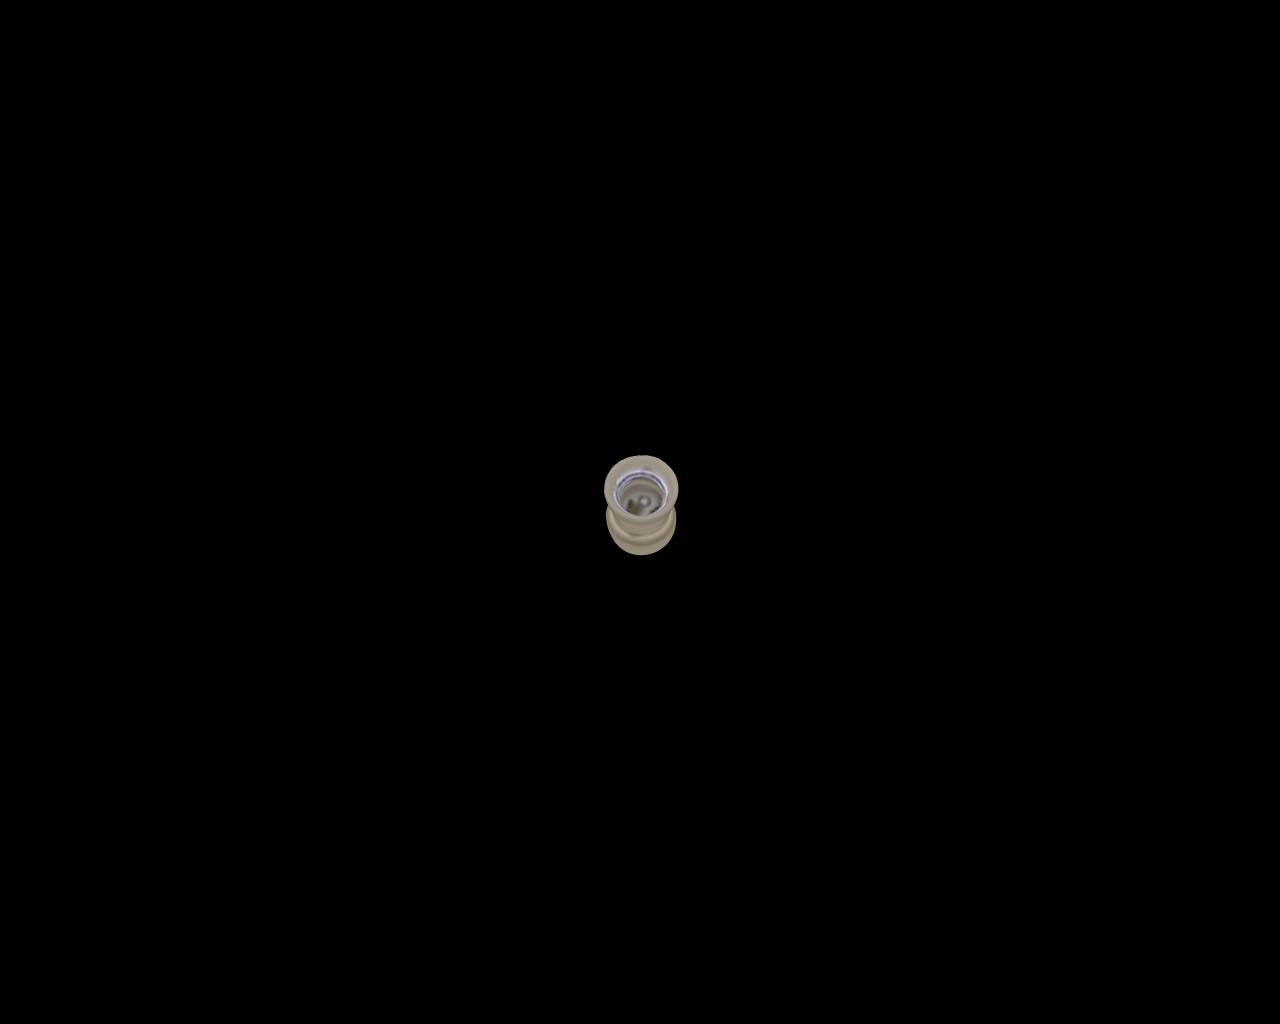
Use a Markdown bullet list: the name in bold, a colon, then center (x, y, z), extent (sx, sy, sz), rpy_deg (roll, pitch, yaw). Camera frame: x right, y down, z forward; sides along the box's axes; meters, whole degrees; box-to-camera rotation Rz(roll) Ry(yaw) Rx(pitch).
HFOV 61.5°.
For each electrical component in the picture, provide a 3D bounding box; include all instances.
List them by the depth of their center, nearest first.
- **electrical component**: center (0.001, -0.003, 0.650), extent (0.045, 0.045, 0.055), rpy_deg (0, -27, 0)
